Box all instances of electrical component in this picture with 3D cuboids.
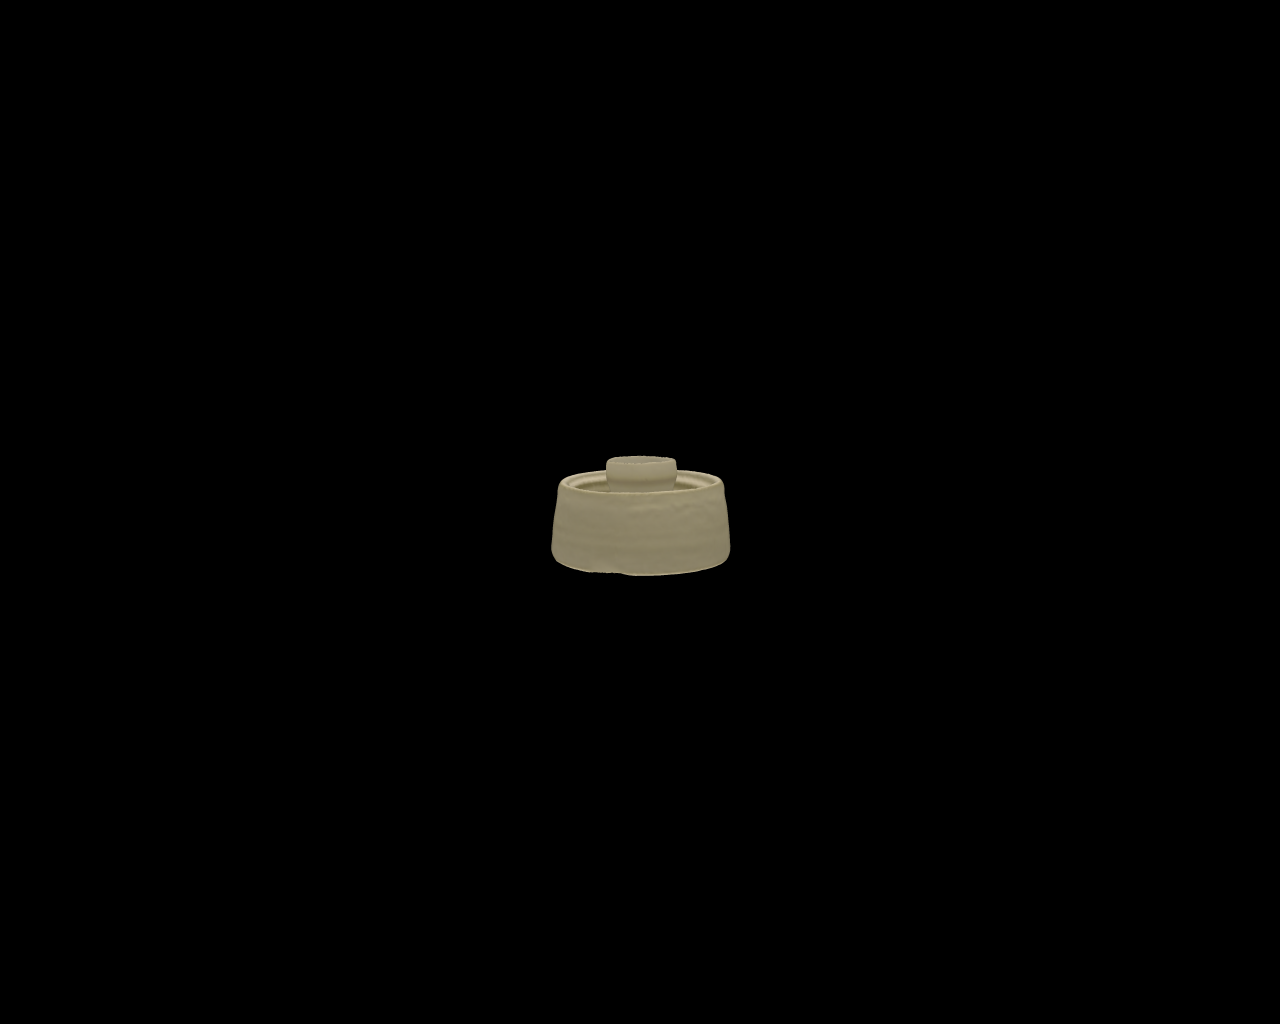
[{"bbox_3d":[0.001,-0.003,0.650,0.108,0.060,0.108,0,10,0],"label":"electrical component"}]
